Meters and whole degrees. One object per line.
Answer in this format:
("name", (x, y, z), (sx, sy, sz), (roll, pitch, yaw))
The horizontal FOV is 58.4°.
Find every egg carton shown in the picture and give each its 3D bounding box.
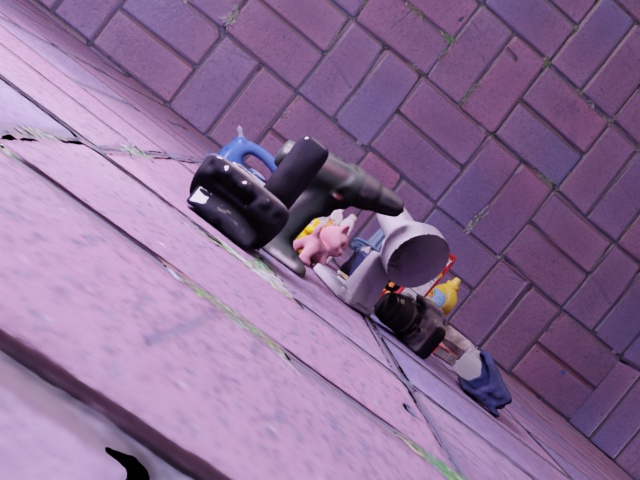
("egg carton", (0.391, 0.304, 1.670), (0.107, 0.069, 0.150), (39, 3, 7))

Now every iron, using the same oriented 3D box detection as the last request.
("iron", (-0.148, -0.151, 1.397), (0.259, 0.141, 0.118), (37, 3, -20))

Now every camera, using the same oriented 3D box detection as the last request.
("camera", (0.175, 0.147, 1.159), (0.137, 0.101, 0.142), (37, 3, -29))

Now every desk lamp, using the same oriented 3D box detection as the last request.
("desk lamp", (0.116, 0.035, 1.076), (0.118, 0.213, 0.202), (36, 4, -34))

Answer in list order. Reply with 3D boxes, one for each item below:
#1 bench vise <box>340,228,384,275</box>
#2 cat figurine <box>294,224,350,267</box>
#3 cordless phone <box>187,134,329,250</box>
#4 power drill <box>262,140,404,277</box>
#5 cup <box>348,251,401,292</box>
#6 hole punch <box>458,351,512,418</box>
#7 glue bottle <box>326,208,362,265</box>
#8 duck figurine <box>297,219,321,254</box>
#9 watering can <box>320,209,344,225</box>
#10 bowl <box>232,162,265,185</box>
("bench vise", (0.160, 0.027, 1.636), (0.122, 0.219, 0.207), (38, 3, -8))
("cat figurine", (0.011, 0.004, 1.192), (0.067, 0.117, 0.128), (40, 3, 33))
("cordless phone", (-0.087, -0.091, 0.819), (0.148, 0.185, 0.094), (38, 3, -8))
("power drill", (-0.002, -0.048, 0.959), (0.230, 0.208, 0.075), (38, 3, -13))
("cup", (0.105, 0.092, 1.212), (0.118, 0.095, 0.091), (38, 3, -16))
("hole punch", (0.343, 0.287, 1.152), (0.101, 0.091, 0.109), (39, 3, 6))
("glue bottle", (0.054, -0.017, 1.478), (0.037, 0.173, 0.078), (38, 3, -10))
("duck figurine", (-0.036, -0.017, 1.264), (0.078, 0.086, 0.104), (37, 3, -30))
("watering can", (0.013, -0.072, 1.618), (0.101, 0.194, 0.172), (35, 4, -47))
("bowl", (-0.134, -0.083, 1.192), (0.167, 0.074, 0.167), (38, 3, -2))
